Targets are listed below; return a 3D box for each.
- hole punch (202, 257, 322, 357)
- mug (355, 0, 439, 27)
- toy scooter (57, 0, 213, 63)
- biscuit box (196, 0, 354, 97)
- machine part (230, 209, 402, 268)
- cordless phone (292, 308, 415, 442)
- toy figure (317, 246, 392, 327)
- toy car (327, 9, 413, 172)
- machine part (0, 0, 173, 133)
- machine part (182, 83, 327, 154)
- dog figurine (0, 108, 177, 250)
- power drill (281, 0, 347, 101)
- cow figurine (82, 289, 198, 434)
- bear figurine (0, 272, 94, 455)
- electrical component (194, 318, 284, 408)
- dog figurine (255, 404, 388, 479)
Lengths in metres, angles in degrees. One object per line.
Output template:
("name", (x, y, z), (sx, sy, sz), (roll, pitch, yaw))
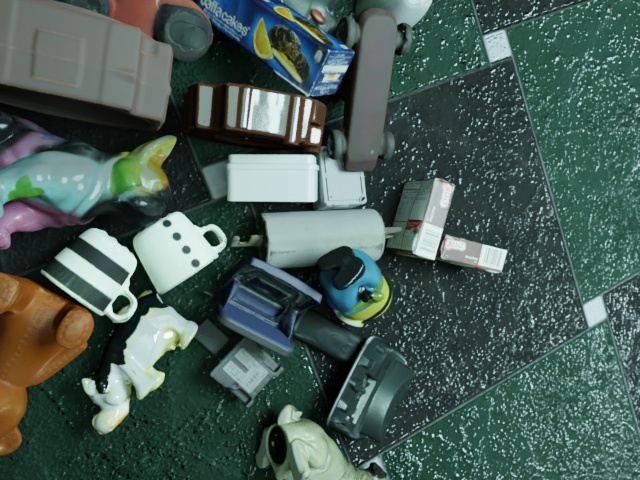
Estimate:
("hole punch", (-0.070, 0.076, 0.689), (0.142, 0.116, 0.092), (28, 89, -18))
("mug", (0.119, -0.330, 0.748), (0.109, 0.107, 0.080), (-9, 97, -18))
("toy scooter", (-0.223, -0.265, 0.626), (0.184, 0.135, 0.075), (2, 117, -38))
("biscuit box", (-0.059, -0.250, 0.642), (0.203, 0.059, 0.063), (39, 34, 17))
("machine part", (-0.002, -0.002, 0.734), (0.243, 0.079, 0.079), (-5, 94, -20))
("cordless phone", (0.026, 0.189, 0.763), (0.184, 0.089, 0.146), (30, 81, -8))
("toy figure", (0.050, 0.063, 0.711), (0.089, 0.180, 0.082), (-13, 64, 4))
("toy car", (0.058, -0.186, 0.685), (0.089, 0.053, 0.201), (-5, 118, -20))
("machine part", (-0.261, -0.177, 0.560), (0.201, 0.201, 0.087), (8, 91, -20))
("machine part", (-0.082, -0.143, 0.651), (0.179, 0.179, 0.056), (6, 94, -21))
("dog figurine", (-0.277, -0.084, 0.609), (0.219, 0.108, 0.191), (-23, 70, -35))
("power drill", (0.025, -0.319, 0.686), (0.232, 0.207, 0.086), (41, 36, -9))
("cow figurine", (-0.234, 0.146, 0.655), (0.098, 0.068, 0.167), (39, 75, -2))
("bear figurine", (-0.345, 0.141, 0.586), (0.120, 0.132, 0.196), (33, 75, -15))
("electrical component", (-0.115, 0.155, 0.714), (0.075, 0.048, 0.119), (-43, 107, -14))
("dog figurine", (0.019, 0.315, 0.757), (0.190, 0.121, 0.172), (4, 94, -35))
